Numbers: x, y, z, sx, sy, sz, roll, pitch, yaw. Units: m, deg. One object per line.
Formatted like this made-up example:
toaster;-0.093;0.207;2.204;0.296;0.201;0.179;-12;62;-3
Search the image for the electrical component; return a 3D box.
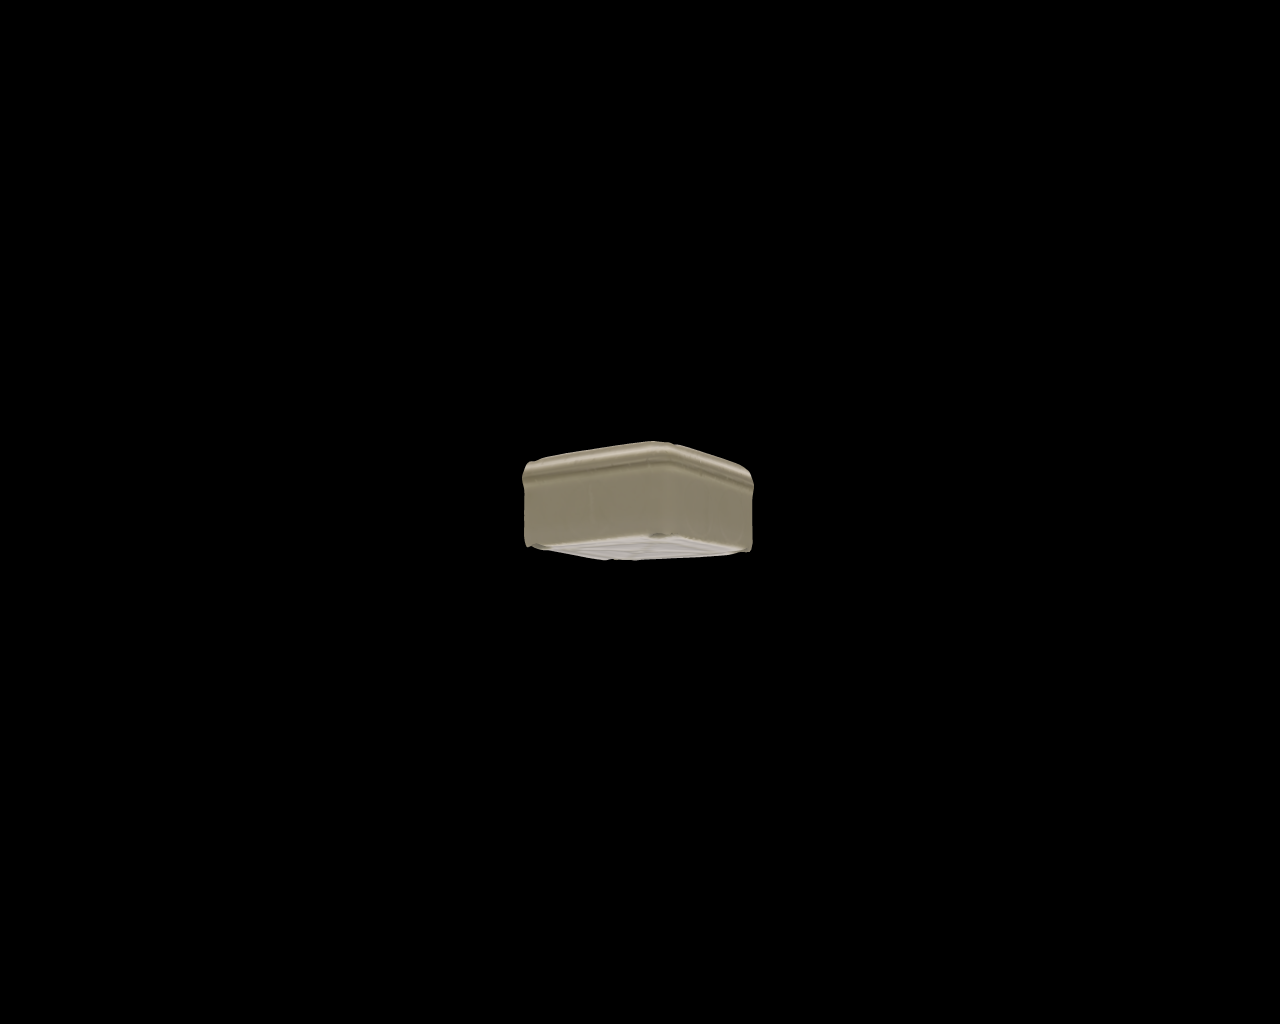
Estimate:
electrical component;0.001;-0.003;0.650;0.108;0.056;0.109;-5;-10;32
